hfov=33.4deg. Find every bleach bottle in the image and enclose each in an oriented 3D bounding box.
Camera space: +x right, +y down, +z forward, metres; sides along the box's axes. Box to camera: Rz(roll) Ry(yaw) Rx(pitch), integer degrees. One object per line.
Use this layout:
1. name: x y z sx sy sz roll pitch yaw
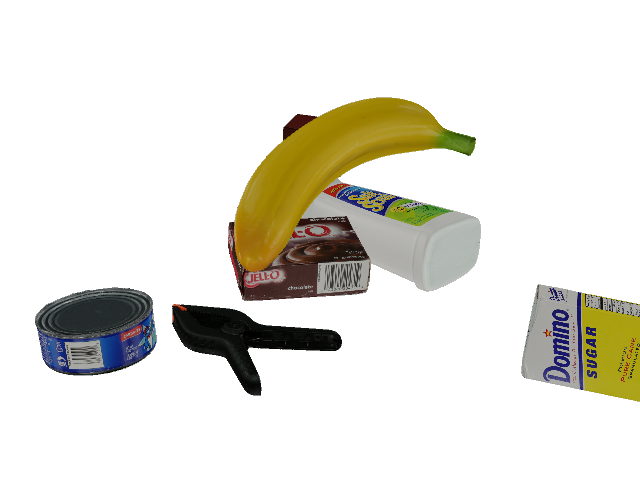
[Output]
1. bleach bottle: 0.040 -0.021 1.128 0.251 0.068 0.102 20 27 37

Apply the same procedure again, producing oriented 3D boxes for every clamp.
1. clamp: -0.102 0.120 1.262 0.210 0.036 0.164 14 23 27

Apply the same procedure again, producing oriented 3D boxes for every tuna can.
1. tuna can: -0.164 0.067 0.787 0.086 0.034 0.086 -4 20 1

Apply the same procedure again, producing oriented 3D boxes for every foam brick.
1. foam brick: -0.003 -0.117 1.301 0.078 0.053 0.051 11 30 17

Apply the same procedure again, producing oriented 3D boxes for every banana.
1. banana: 0.009 -0.045 0.631 0.070 0.037 0.197 33 46 32

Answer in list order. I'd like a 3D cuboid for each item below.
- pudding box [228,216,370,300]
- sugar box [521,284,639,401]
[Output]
1. pudding box: -0.021 0.014 0.938 0.113 0.039 0.090 -1 27 -13
2. sugar box: 0.295 0.108 1.065 0.176 0.093 0.048 9 22 8
